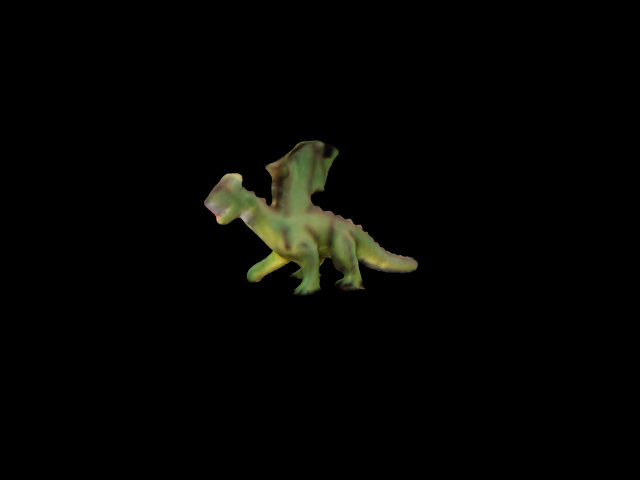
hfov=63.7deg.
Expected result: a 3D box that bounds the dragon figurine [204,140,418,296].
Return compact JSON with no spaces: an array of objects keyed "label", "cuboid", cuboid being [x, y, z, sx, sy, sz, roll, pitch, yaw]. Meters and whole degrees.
[{"label":"dragon figurine","cuboid":[0.003,-0.043,0.850,0.411,0.241,0.122,-5,8,-33]}]
